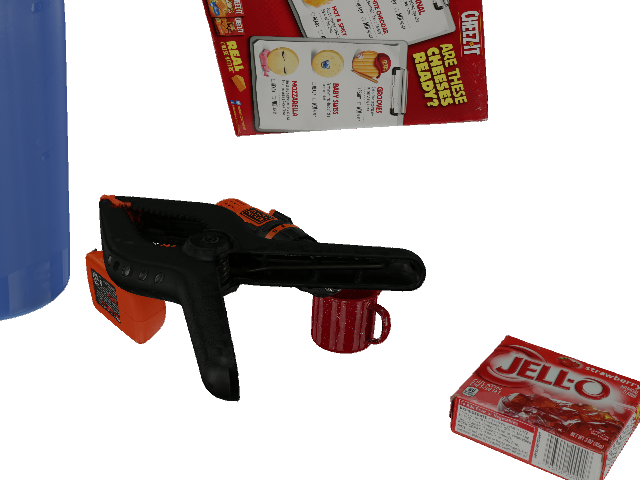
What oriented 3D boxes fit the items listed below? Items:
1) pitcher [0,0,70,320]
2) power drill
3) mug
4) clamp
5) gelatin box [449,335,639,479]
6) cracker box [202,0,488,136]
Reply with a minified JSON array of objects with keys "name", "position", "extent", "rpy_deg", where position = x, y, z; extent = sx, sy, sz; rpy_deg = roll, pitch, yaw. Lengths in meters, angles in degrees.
[{"name":"pitcher","position":[-0.228,-0.071,0.670],"extent":[0.149,0.243,0.145],"rpy_deg":[-4,26,-11]},{"name":"power drill","position":[-0.094,0.027,0.932],"extent":[0.187,0.057,0.185],"rpy_deg":[-19,28,-32]},{"name":"mug","position":[0.040,0.095,1.361],"extent":[0.117,0.081,0.093],"rpy_deg":[20,29,31]},{"name":"clamp","position":[-0.054,0.013,0.638],"extent":[0.164,0.036,0.210],"rpy_deg":[-21,35,-36]},{"name":"gelatin box","position":[0.127,0.092,0.594],"extent":[0.089,0.030,0.073],"rpy_deg":[19,33,28]},{"name":"cracker box","position":[0.022,-0.173,0.855],"extent":[0.214,0.164,0.072],"rpy_deg":[-3,42,9]}]
